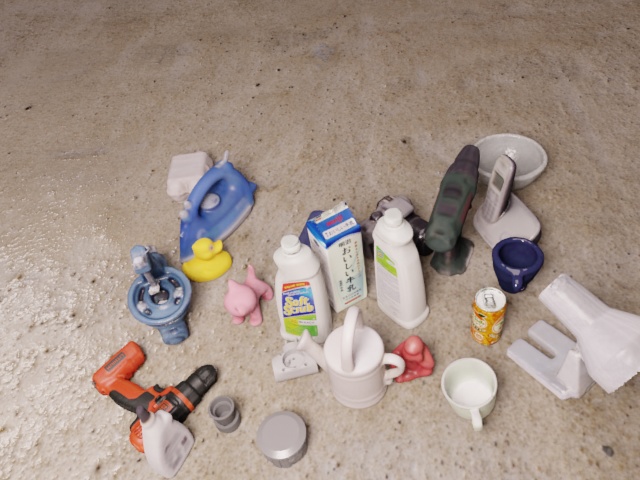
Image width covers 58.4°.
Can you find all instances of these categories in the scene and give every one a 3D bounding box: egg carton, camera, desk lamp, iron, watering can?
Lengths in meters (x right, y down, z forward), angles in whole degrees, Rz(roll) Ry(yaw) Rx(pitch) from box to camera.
[{"bbox_3d":[-0.321,-0.159,1.425,0.107,0.069,0.150,-8,46,3],"label":"egg carton"},{"bbox_3d":[0.167,-0.020,1.181,0.143,0.101,0.136,-38,52,-24],"label":"camera"},{"bbox_3d":[0.404,0.159,0.886,0.118,0.214,0.202,-34,50,-21],"label":"desk lamp"},{"bbox_3d":[-0.252,-0.080,1.285,0.118,0.142,0.259,15,51,23],"label":"iron"},{"bbox_3d":[0.048,0.187,0.937,0.173,0.194,0.101,-9,46,1],"label":"watering can"}]

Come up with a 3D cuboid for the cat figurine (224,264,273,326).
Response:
[{"bbox_3d":[-0.144,0.106,1.104,0.067,0.118,0.128,4,47,14],"label":"cat figurine"}]

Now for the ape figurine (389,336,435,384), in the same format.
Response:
[{"bbox_3d":[0.158,0.197,0.979,0.077,0.092,0.076,19,53,26],"label":"ape figurine"}]

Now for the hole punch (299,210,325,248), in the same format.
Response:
[{"bbox_3d":[0.011,0.004,1.192,0.108,0.091,0.101,19,53,26],"label":"hole punch"}]

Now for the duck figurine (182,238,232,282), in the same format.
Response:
[{"bbox_3d":[-0.245,0.035,1.213,0.104,0.086,0.077,-22,47,-10],"label":"duck figurine"}]

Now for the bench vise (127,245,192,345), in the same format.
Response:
[{"bbox_3d":[-0.329,0.074,1.096,0.122,0.220,0.206,-34,50,-21],"label":"bench vise"}]

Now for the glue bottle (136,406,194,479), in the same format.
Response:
[{"bbox_3d":[-0.250,0.304,0.894,0.037,0.173,0.078,14,51,23],"label":"glue bottle"}]

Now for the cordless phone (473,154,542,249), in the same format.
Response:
[{"bbox_3d":[0.373,-0.065,1.127,0.094,0.185,0.147,-23,47,-11],"label":"cordless phone"}]

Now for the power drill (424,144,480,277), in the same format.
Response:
[{"bbox_3d":[0.260,-0.042,1.109,0.075,0.209,0.230,12,50,21],"label":"power drill"}]

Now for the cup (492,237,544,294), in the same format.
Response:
[{"bbox_3d":[0.364,0.066,1.066,0.091,0.095,0.118,4,47,14],"label":"cup"}]

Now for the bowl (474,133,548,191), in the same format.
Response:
[{"bbox_3d":[0.419,-0.163,1.290,0.167,0.075,0.167,-5,46,6],"label":"bowl"}]
